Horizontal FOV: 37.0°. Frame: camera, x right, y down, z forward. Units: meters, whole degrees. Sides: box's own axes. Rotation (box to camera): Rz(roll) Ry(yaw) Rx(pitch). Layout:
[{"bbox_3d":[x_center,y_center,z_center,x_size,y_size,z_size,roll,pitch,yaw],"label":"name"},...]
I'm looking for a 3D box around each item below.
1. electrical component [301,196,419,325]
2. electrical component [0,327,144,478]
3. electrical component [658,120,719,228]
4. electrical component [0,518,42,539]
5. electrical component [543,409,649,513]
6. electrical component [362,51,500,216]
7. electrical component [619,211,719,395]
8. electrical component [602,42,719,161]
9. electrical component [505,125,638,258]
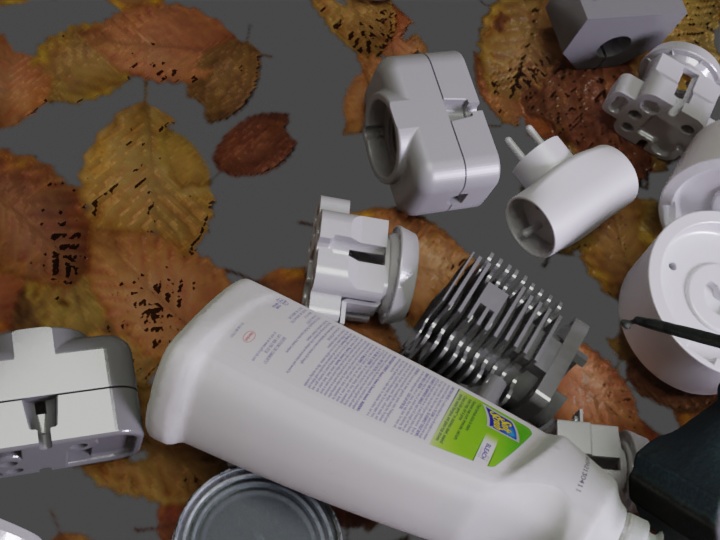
[{"bbox_3d":[0.000,0.000,0.616,0.057,0.058,0.078,9,64,-9],"label":"electrical component"},{"bbox_3d":[-0.161,0.066,0.540,0.095,0.053,0.059,-6,68,-19],"label":"electrical component"},{"bbox_3d":[0.252,-0.050,0.686,0.108,0.108,0.060,31,56,-1],"label":"electrical component"},{"bbox_3d":[-0.184,0.135,0.488,0.080,0.080,0.051,22,67,-6],"label":"electrical component"},{"bbox_3d":[0.134,0.113,0.610,0.055,0.048,0.066,6,65,-5],"label":"electrical component"},{"bbox_3d":[0.040,-0.085,0.667,0.059,0.053,0.095,-9,69,-20],"label":"electrical component"},{"bbox_3d":[0.213,0.025,0.663,0.108,0.060,0.108,6,65,-13],"label":"electrical component"},{"bbox_3d":[0.212,-0.117,0.731,0.078,0.058,0.057,30,64,-1],"label":"electrical component"},{"bbox_3d":[0.124,-0.058,0.686,0.077,0.043,0.079,-31,77,-26],"label":"electrical component"}]
